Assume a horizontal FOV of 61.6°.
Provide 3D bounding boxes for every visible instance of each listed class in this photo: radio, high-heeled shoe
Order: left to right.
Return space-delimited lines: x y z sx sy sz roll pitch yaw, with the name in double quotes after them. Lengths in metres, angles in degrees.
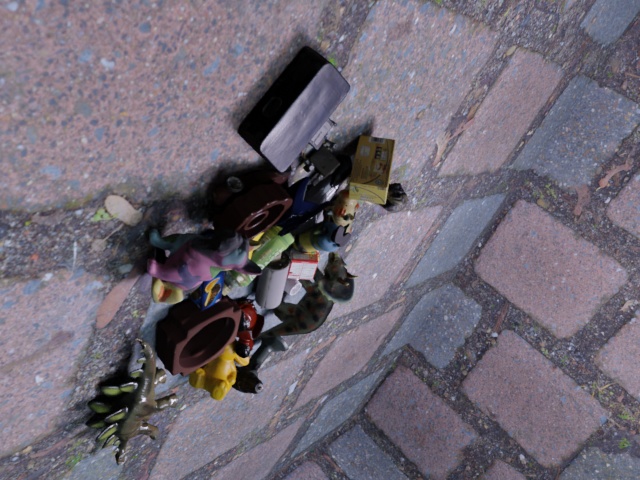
-0.051 -0.258 1.072 0.229 0.073 0.131 -52 154 3 "radio"
-0.010 -0.118 1.380 0.248 0.086 0.145 -42 -164 35 "high-heeled shoe"

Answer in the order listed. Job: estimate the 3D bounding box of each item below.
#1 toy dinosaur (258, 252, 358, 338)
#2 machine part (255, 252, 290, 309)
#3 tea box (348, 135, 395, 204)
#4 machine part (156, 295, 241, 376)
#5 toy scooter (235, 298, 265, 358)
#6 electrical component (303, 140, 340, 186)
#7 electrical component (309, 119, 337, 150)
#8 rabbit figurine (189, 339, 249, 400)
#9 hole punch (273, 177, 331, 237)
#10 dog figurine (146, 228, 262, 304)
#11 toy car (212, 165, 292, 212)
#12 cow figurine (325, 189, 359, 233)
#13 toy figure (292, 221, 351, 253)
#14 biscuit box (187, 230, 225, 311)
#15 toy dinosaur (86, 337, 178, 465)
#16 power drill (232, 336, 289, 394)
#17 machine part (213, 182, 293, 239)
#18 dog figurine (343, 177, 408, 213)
-0.032 0.200 1.621 0.404 0.192 0.131 -57 152 14 "toy dinosaur"
-0.131 0.109 1.464 0.079 0.079 0.243 -29 148 -36 "machine part"
0.133 -0.179 1.359 0.068 0.098 0.169 89 14 -56 "tea box"
-0.305 0.230 1.347 0.201 0.087 0.200 -28 149 -39 "machine part"
-0.203 0.230 1.515 0.135 0.075 0.183 -56 150 -47 "toy scooter"
0.004 -0.188 1.269 0.102 0.078 0.045 -37 -179 -11 "electrical component"
-0.025 -0.233 1.178 0.119 0.048 0.074 -50 154 0 "electrical component"
-0.273 0.353 1.552 0.162 0.122 0.173 -2 110 -61 "rabbit figurine"
-0.056 -0.076 1.247 0.116 0.092 0.142 -42 -168 -30 "hole punch"
-0.225 0.049 1.062 0.219 0.108 0.191 1 138 -7 "dog figurine"
-0.144 -0.120 1.140 0.202 0.053 0.089 -27 164 -40 "toy car"
0.056 -0.061 1.479 0.194 0.086 0.127 107 8 -45 "cow figurine"
-0.005 -0.007 1.406 0.089 0.180 0.082 -35 114 -31 "toy figure"
-0.257 0.072 1.225 0.063 0.059 0.202 -28 148 -37 "biscuit box"
-0.460 0.402 1.328 0.198 0.105 0.470 -7 129 -50 "toy dinosaur"
-0.188 0.386 1.660 0.232 0.086 0.207 -14 -148 51 "power drill"
-0.144 -0.054 1.142 0.179 0.056 0.179 -35 170 -7 "machine part"
0.168 -0.129 1.471 0.121 0.191 0.172 -57 156 18 "dog figurine"
